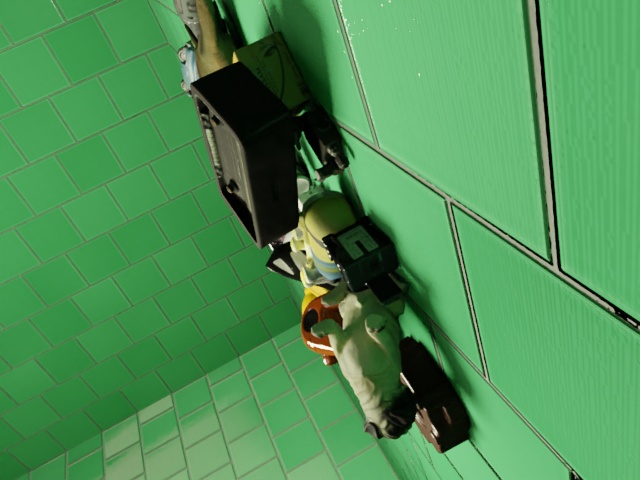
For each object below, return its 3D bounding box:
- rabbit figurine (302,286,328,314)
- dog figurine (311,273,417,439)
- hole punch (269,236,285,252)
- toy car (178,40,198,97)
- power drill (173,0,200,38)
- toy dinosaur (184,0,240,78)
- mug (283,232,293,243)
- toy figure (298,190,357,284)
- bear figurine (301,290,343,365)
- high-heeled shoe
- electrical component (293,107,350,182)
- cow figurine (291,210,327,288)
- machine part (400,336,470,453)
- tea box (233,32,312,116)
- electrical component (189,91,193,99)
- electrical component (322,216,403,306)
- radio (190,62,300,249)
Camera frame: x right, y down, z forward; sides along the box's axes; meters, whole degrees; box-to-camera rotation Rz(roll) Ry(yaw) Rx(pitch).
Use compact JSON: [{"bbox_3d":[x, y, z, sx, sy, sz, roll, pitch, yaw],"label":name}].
[{"bbox_3d":[0.038,0.137,1.145,0.173,0.122,0.162,-6,103,66],"label":"rabbit figurine"},{"bbox_3d":[0.084,0.153,0.741,0.121,0.172,0.190,-4,121,36],"label":"dog figurine"},{"bbox_3d":[-0.074,-0.038,1.310,0.116,0.092,0.142,-11,108,46],"label":"hole punch"},{"bbox_3d":[-0.251,-0.383,1.218,0.103,0.109,0.161,37,153,14],"label":"toy car"},{"bbox_3d":[-0.279,-0.507,1.011,0.232,0.086,0.207,126,120,-79],"label":"power drill"},{"bbox_3d":[-0.172,-0.301,0.949,0.198,0.105,0.471,64,168,15],"label":"toy dinosaur"},{"bbox_3d":[-0.029,0.009,1.163,0.109,0.081,0.107,54,162,13],"label":"mug"},{"bbox_3d":[0.024,0.002,0.808,0.089,0.082,0.180,40,155,34],"label":"toy figure"},{"bbox_3d":[0.069,0.153,0.871,0.195,0.120,0.132,24,153,-34],"label":"bear figurine"},{"bbox_3d":[0.007,0.107,1.014,0.248,0.145,0.086,65,173,-7],"label":"high-heeled shoe"},{"bbox_3d":[-0.003,-0.121,0.685,0.102,0.045,0.078,61,173,8],"label":"electrical component"},{"bbox_3d":[-0.002,-0.005,0.943,0.068,0.098,0.167,105,153,-68],"label":"cow figurine"},{"bbox_3d":[0.159,0.237,0.823,0.179,0.056,0.179,60,172,13],"label":"machine part"},{"bbox_3d":[-0.073,-0.209,0.753,0.098,0.068,0.170,62,173,-5],"label":"tea box"},{"bbox_3d":[-0.202,-0.277,1.158,0.058,0.115,0.134,58,172,51],"label":"electrical component"},{"bbox_3d":[0.059,0.029,0.687,0.119,0.075,0.047,59,173,49],"label":"electrical component"},{"bbox_3d":[-0.092,-0.103,0.694,0.131,0.073,0.229,50,159,26],"label":"radio"}]
